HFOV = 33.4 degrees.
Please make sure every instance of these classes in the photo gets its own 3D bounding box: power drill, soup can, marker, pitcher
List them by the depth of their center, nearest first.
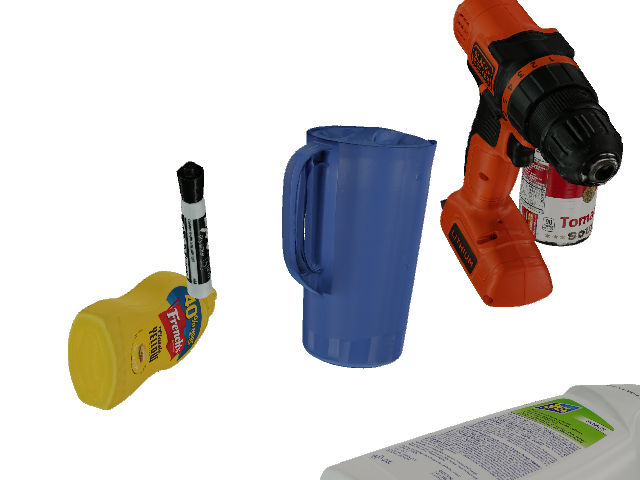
[{"bbox_3d":[0.131,-0.047,0.699,0.057,0.188,0.184,-8,43,-12],"label":"power drill"},{"bbox_3d":[-0.091,-0.007,0.773,0.020,0.121,0.020,1,42,-1],"label":"marker"},{"bbox_3d":[0.214,-0.054,0.953,0.068,0.102,0.068,-1,32,0],"label":"soup can"},{"bbox_3d":[0.035,0.005,1.105,0.149,0.243,0.145,5,13,1],"label":"pitcher"}]

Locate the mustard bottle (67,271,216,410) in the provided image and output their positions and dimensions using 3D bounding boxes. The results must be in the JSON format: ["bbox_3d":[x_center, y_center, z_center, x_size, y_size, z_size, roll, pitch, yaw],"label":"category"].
[{"bbox_3d":[-0.160,0.082,1.027,0.058,0.096,0.191,11,22,26],"label":"mustard bottle"}]

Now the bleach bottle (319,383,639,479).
[{"bbox_3d":[0.125,0.131,0.590,0.250,0.068,0.103,-12,23,-33],"label":"bleach bottle"}]
